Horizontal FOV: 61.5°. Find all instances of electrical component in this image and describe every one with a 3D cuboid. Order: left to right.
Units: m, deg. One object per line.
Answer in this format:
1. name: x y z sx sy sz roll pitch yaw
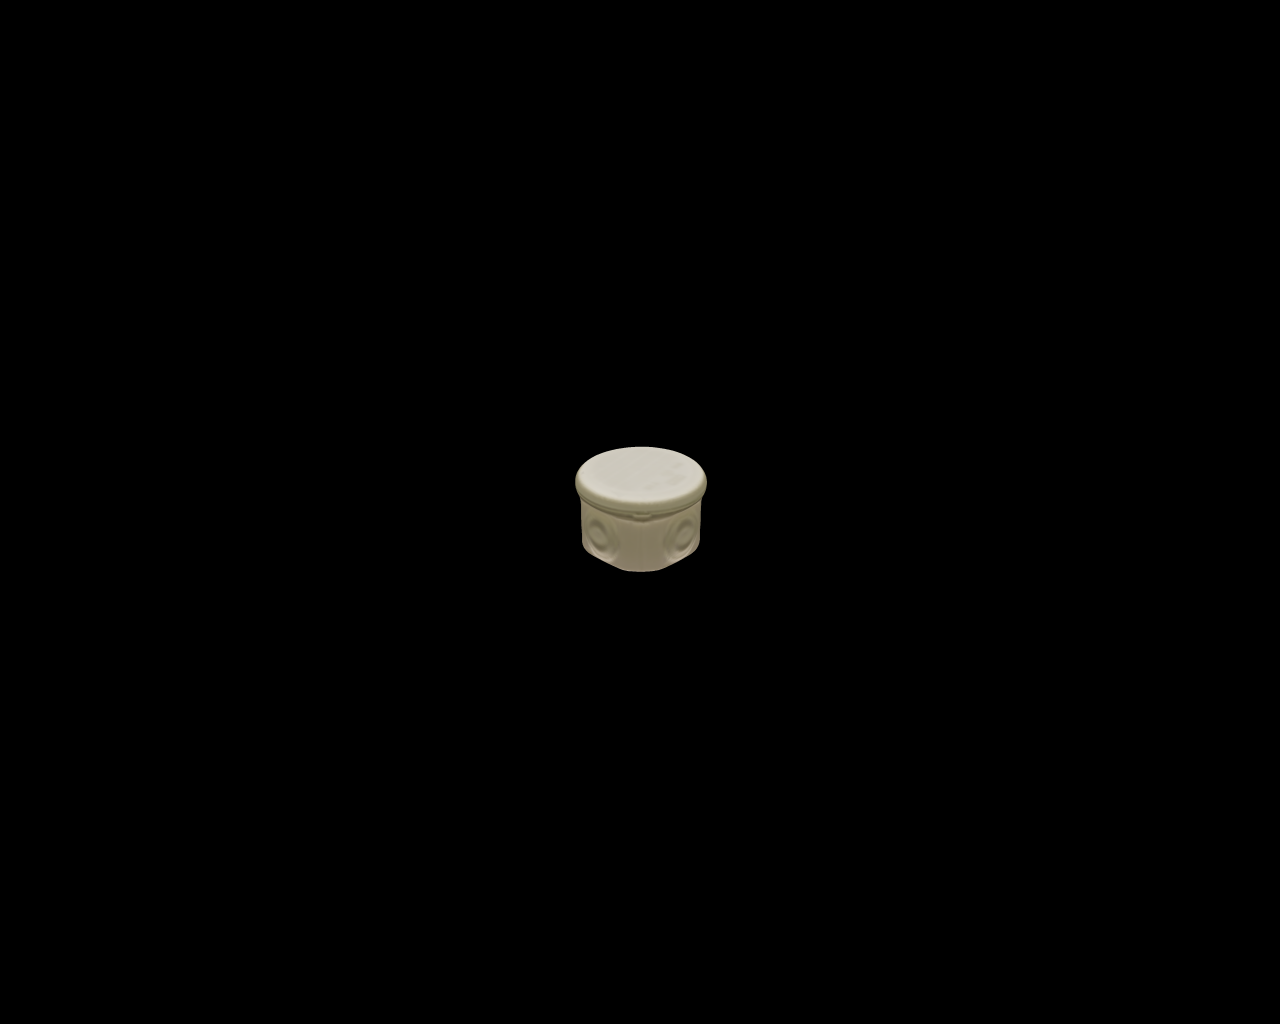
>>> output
1. electrical component: 0.001 -0.003 0.650 0.080 0.050 0.080 0 28 0
